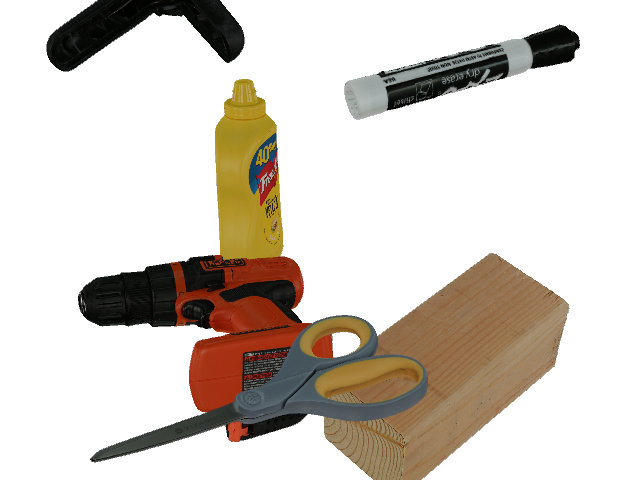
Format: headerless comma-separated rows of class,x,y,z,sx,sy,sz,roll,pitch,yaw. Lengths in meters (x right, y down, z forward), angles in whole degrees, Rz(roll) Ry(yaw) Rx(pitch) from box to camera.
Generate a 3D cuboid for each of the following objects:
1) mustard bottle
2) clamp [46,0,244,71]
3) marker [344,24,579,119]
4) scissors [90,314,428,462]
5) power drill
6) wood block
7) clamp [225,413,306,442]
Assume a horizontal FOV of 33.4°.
mustard bottle,-0.073,-0.068,1.076,0.058,0.192,0.096,7,26,19
clamp,-0.090,-0.160,0.683,0.120,0.171,0.039,9,-43,11
marker,0.071,-0.083,0.517,0.121,0.020,0.020,-17,4,-13
scissors,-0.037,0.085,0.637,0.201,0.016,0.096,-6,34,-11
power drill,-0.082,0.062,0.811,0.184,0.057,0.188,-7,22,-18
wood block,0.108,0.110,0.913,0.205,0.090,0.091,-33,53,-30
clamp,-0.032,0.149,1.118,0.165,0.036,0.209,12,26,14
